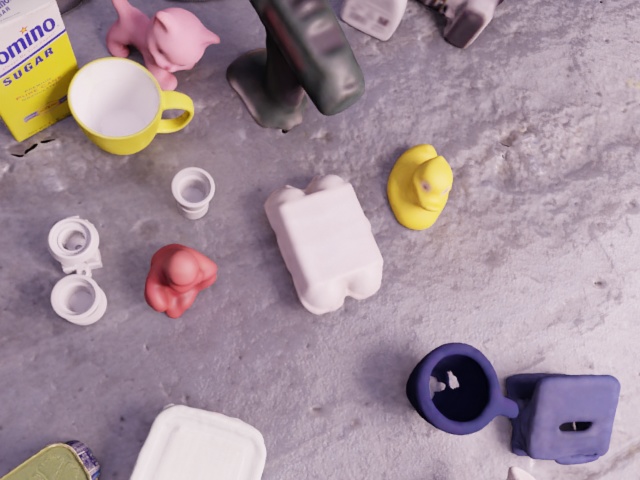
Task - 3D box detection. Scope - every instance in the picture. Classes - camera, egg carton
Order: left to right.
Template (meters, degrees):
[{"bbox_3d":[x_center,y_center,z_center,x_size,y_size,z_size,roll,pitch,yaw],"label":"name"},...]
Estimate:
[{"bbox_3d":[0.006,0.002,0.642,0.107,0.069,0.150,-20,81,-17],"label":"egg carton"},{"bbox_3d":[0.180,-0.357,0.760,0.137,0.100,0.143,24,72,-6],"label":"camera"}]

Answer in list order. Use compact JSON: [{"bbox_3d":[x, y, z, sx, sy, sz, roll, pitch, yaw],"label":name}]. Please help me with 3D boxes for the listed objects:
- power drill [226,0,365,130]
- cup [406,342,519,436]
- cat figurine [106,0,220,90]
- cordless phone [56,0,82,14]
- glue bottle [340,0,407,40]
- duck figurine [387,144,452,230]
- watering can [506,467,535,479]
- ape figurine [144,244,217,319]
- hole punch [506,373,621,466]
[{"bbox_3d":[-0.046,-0.217,0.613,0.076,0.208,0.229,-34,85,-19],"label":"power drill"},{"bbox_3d":[0.144,0.164,0.618,0.118,0.095,0.092,21,72,-7],"label":"cup"},{"bbox_3d":[-0.177,-0.229,0.634,0.128,0.117,0.067,35,71,-2],"label":"cat figurine"},{"bbox_3d":[-0.290,-0.336,0.600,0.094,0.185,0.148,43,71,1],"label":"cordless phone"},{"bbox_3d":[0.080,-0.313,0.687,0.078,0.173,0.037,26,71,-5],"label":"glue bottle"},{"bbox_3d":[0.127,-0.072,0.681,0.077,0.086,0.104,9,74,-11],"label":"duck figurine"},{"bbox_3d":[0.155,0.301,0.533,0.101,0.194,0.173,9,74,-11],"label":"watering can"},{"bbox_3d":[-0.143,0.035,0.586,0.078,0.092,0.076,-11,78,-15],"label":"ape figurine"},{"bbox_3d":[0.277,0.200,0.643,0.109,0.091,0.101,2,75,-13],"label":"hole punch"}]
